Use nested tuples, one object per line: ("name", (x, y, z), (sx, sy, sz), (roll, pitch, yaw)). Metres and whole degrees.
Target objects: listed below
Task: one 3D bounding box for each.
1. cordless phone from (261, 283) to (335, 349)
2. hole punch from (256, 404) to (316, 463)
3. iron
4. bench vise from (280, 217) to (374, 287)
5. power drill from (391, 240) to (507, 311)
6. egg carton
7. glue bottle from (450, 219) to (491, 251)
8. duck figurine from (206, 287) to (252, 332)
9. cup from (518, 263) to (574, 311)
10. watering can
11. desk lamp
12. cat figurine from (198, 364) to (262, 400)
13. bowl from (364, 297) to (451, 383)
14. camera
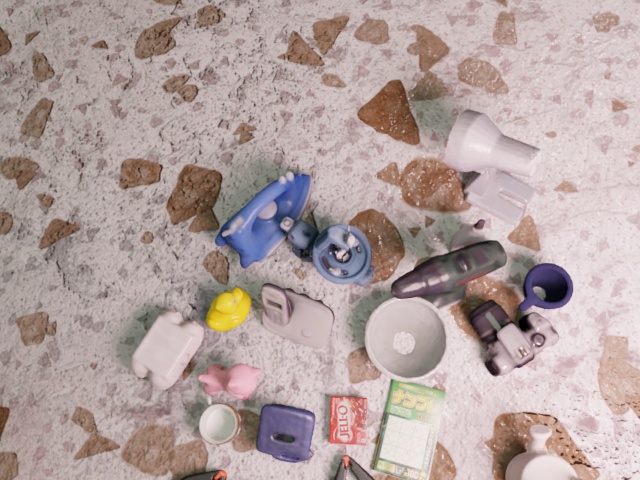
("cordless phone", (-0.047, 0.140, 1.108), (0.147, 0.185, 0.094), (17, 74, 9))
("hole punch", (-0.062, 0.366, 1.084), (0.108, 0.091, 0.101), (9, 73, 7))
("iron", (-0.110, -0.071, 1.204), (0.118, 0.141, 0.258), (39, 78, 15))
("bench vise", (0.007, 0.015, 1.127), (0.207, 0.220, 0.121), (12, 73, 8))
("power drill", (0.237, 0.078, 1.097), (0.229, 0.208, 0.075), (-24, 72, -4))
("egg carton", (-0.308, 0.221, 1.159), (0.107, 0.069, 0.150), (27, 76, 12))
("glue bottle", (0.307, -0.007, 1.139), (0.078, 0.173, 0.037), (4, 72, 5))
("duck figurine", (-0.192, 0.137, 1.170), (0.104, 0.086, 0.077), (-43, 74, -10))
("cup", (0.432, 0.109, 1.134), (0.118, 0.095, 0.091), (-38, 73, -8))
("watering can", (0.387, 0.414, 0.985), (0.101, 0.194, 0.172), (-26, 72, -5))
("desk lamp", (0.352, -0.152, 1.162), (0.203, 0.213, 0.118), (30, 76, 13))
("cat figurine", (-0.173, 0.271, 1.108), (0.127, 0.118, 0.067), (4, 72, 5))
("bowl", (0.170, 0.198, 1.133), (0.167, 0.075, 0.167), (-1, 72, 3))
("camera", (0.367, 0.176, 1.113), (0.143, 0.101, 0.136), (-31, 73, -7))
